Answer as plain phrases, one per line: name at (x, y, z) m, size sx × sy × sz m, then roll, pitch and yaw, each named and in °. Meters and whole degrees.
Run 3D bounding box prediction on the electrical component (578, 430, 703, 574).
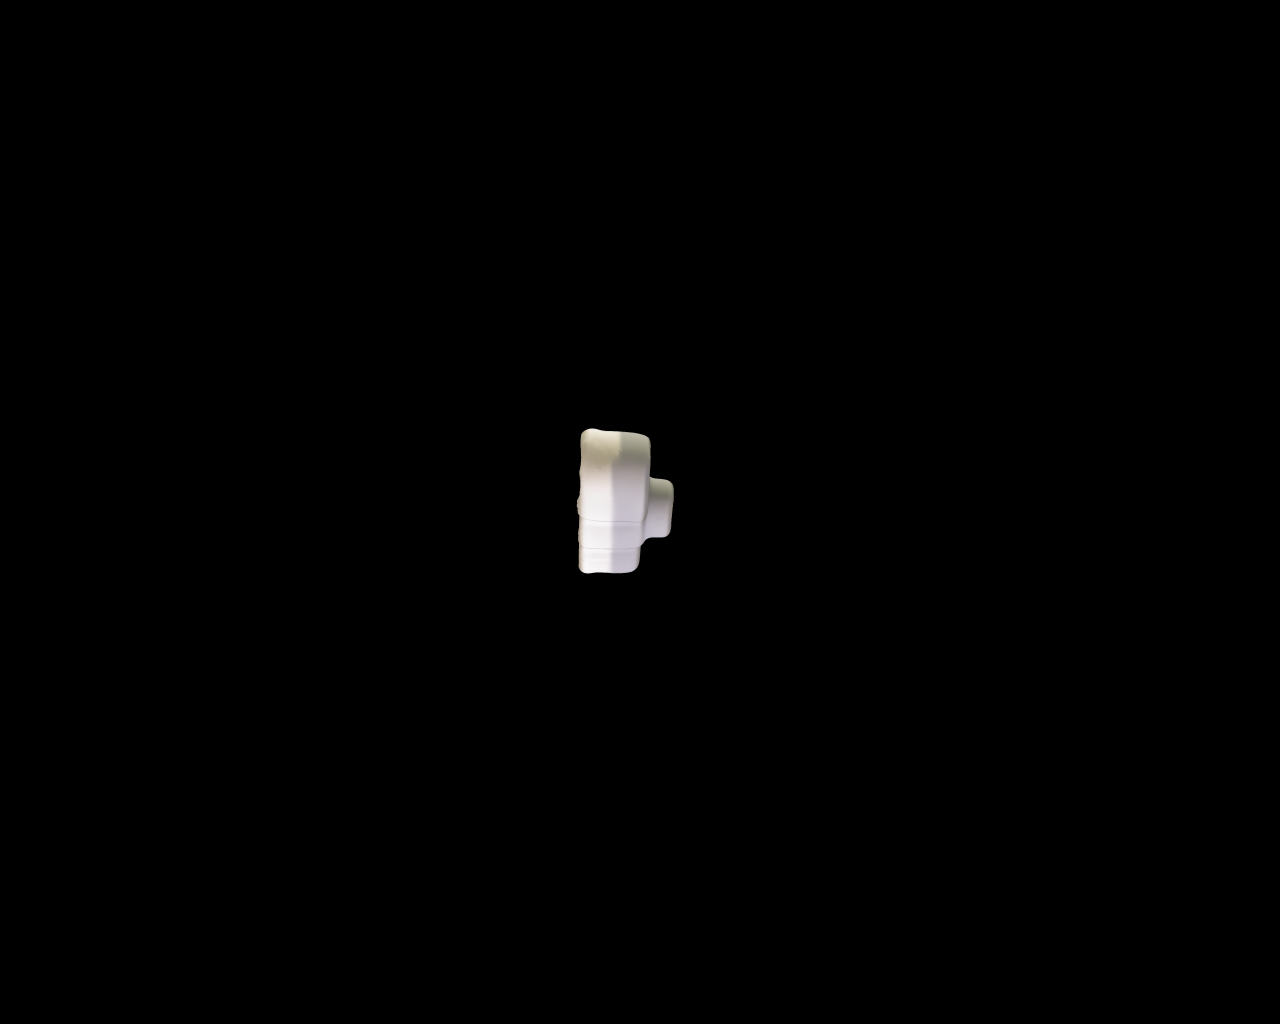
electrical component at (0.001, -0.003, 0.650) m, size 0.074 × 0.052 × 0.138 m, roll 1°, pitch -23°, yaw -3°
